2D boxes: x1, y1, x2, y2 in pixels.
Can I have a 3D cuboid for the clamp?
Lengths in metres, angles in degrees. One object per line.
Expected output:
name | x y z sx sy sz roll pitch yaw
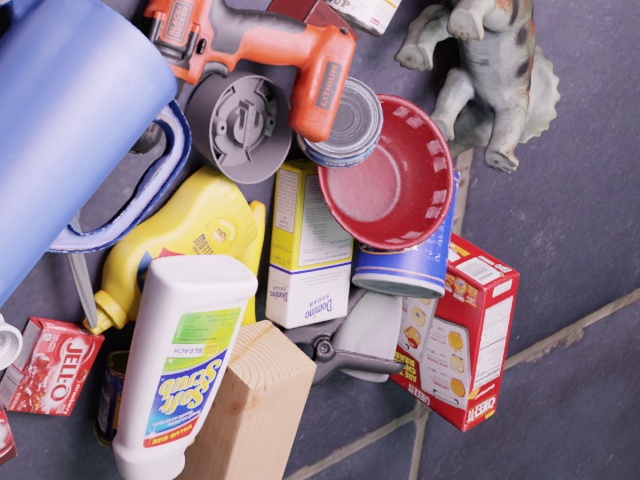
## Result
clamp | 0.006 0.111 1.229 0.171 0.039 0.120 -12 85 -9

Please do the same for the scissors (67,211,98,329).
scissors | -0.210 -0.021 0.942 0.096 0.016 0.201 -52 140 -32

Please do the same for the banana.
banana | -0.081 0.053 1.140 0.069 0.037 0.198 -58 156 -50

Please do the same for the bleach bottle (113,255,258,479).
bleach bottle | -0.137 0.139 1.015 0.102 0.068 0.251 -2 117 -37

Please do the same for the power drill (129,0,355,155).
power drill | -0.074 -0.146 0.936 0.187 0.057 0.184 15 97 -24

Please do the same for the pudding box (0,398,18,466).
pudding box | -0.334 0.183 0.953 0.113 0.039 0.090 -30 134 -30

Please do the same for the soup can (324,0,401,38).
soup can | 0.053 -0.259 1.045 0.068 0.069 0.102 19 101 -50

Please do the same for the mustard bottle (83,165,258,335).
mustard bottle | -0.150 0.021 1.025 0.191 0.058 0.096 -43 138 -18

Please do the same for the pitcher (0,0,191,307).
pitcher | -0.217 -0.056 0.803 0.242 0.149 0.145 -57 161 -16

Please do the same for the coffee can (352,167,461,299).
coffee can | 0.097 -0.013 1.188 0.102 0.103 0.140 22 74 -51

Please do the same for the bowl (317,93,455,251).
bowl | 0.058 -0.066 1.100 0.161 0.055 0.162 4 81 -26

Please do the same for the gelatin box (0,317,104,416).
gelatin box | -0.253 0.119 1.003 0.073 0.030 0.089 18 102 -50

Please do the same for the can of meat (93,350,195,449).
can of meat | -0.172 0.160 1.078 0.102 0.057 0.084 3 112 -24

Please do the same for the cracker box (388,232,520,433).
cracker box | 0.153 0.101 1.313 0.071 0.164 0.214 -21 128 -34

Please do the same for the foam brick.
foam brick | -0.011 -0.201 1.029 0.053 0.051 0.078 -57 142 -2

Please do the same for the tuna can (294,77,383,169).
tuna can | 0.018 -0.114 1.031 0.086 0.086 0.034 -48 174 -12

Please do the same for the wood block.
wood block | -0.087 0.201 1.139 0.090 0.090 0.206 -12 129 -40

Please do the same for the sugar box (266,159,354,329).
sugar box | -0.008 0.001 1.153 0.093 0.048 0.176 -8 112 -42
